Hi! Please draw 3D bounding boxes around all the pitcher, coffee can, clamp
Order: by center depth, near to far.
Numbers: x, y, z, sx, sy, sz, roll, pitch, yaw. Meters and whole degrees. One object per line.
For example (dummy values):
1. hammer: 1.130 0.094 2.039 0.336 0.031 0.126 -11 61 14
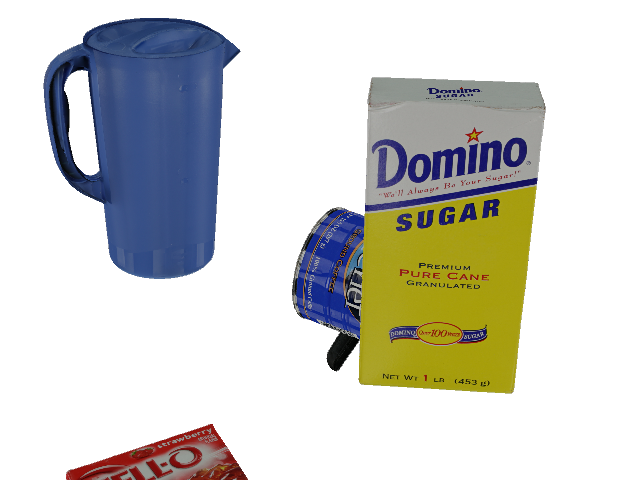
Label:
1. coffee can: 0.062 0.041 0.892 0.140 0.103 0.102 20 9 26
2. pitcher: -0.169 -0.087 1.045 0.149 0.243 0.144 11 28 16
3. clamp: 0.074 0.079 1.187 0.120 0.171 0.039 7 -42 2

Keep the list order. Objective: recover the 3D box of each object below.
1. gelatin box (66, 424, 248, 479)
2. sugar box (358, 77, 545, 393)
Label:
1. gelatin box: -0.086 0.141 0.581 0.089 0.030 0.073 -14 27 -20
2. sugar box: 0.069 0.000 0.596 0.093 0.176 0.048 2 29 4
